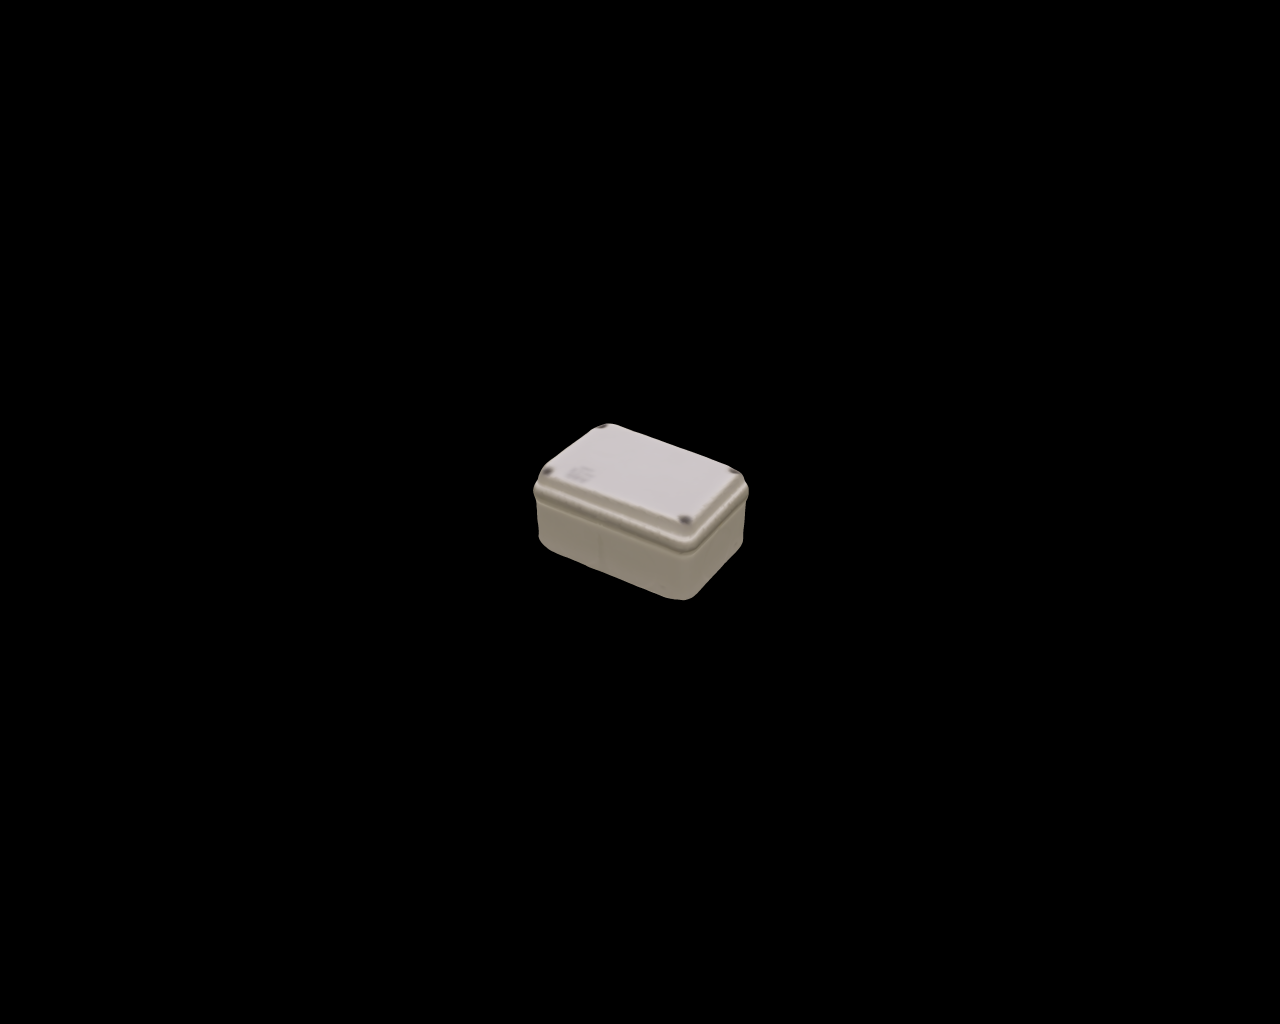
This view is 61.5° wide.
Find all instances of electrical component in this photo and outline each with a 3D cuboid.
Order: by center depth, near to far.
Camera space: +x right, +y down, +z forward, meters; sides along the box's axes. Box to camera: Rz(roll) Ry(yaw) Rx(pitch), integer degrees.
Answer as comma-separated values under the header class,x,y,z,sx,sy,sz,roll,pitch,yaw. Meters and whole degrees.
class,x,y,z,sx,sy,sz,roll,pitch,yaw
electrical component,0.001,-0.003,0.650,0.113,0.057,0.078,21,41,26
